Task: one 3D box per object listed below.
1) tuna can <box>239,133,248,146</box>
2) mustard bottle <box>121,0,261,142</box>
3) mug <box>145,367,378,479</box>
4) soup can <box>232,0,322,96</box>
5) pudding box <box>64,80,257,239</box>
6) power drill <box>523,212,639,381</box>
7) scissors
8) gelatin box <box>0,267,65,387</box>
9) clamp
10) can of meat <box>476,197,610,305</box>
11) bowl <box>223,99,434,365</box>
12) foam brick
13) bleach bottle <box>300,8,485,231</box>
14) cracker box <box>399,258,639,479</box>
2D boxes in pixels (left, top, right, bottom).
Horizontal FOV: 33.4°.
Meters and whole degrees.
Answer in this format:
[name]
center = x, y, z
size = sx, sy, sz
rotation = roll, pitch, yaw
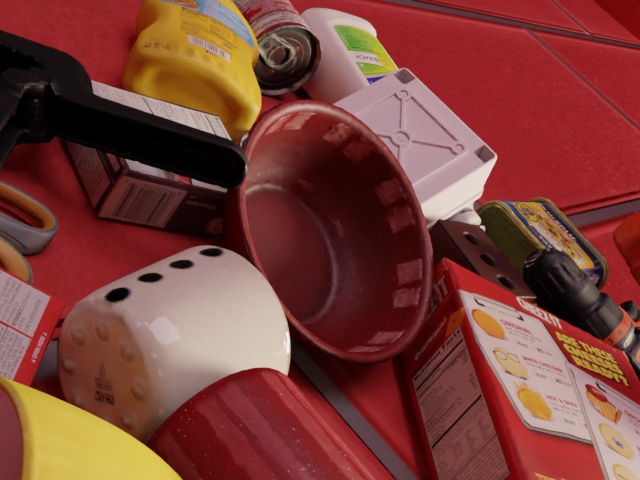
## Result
[tuna can]
center = -0.026, -0.034, 0.727
size = 0.086, 0.034, 0.086
rotation = 29, 27, -17
[mustard bottle]
center = -0.092, -0.146, 0.800
size = 0.096, 0.058, 0.191
rotation = 23, 29, -17
[mug]
center = -0.020, 0.111, 0.447
size = 0.082, 0.093, 0.117
rotation = 46, -4, 28
[soup can]
center = -0.049, -0.179, 0.899
size = 0.068, 0.069, 0.102
rotation = 14, 34, -40
[pudding box]
center = -0.096, -0.048, 0.656
size = 0.113, 0.039, 0.090
rotation = 13, 35, -45
[power drill]
center = 0.242, 0.050, 0.832
size = 0.184, 0.057, 0.187
rotation = 53, 43, -7
[scissors]
center = -0.211, -0.020, 0.487
size = 0.201, 0.016, 0.096
rotation = 18, 32, -36
[gelatin box]
center = -0.159, 0.035, 0.446
size = 0.089, 0.030, 0.073
rotation = 30, 28, -15
[clamp]
center = -0.146, -0.070, 0.575
size = 0.164, 0.036, 0.210
rotation = -5, 33, -31
[can of meat]
center = 0.179, 0.011, 0.890
size = 0.083, 0.058, 0.102
rotation = -2, 46, -51
[bowl]
center = -0.004, 0.001, 0.632
size = 0.161, 0.055, 0.162
rotation = 22, 57, -39
[foam brick]
center = 0.106, 0.031, 0.768
size = 0.052, 0.051, 0.078
rotation = 7, 39, -46
[bleach bottle]
center = 0.063, -0.092, 0.908
size = 0.102, 0.068, 0.251
rotation = 4, 44, -49
[cracker box]
center = 0.137, 0.126, 0.630
size = 0.164, 0.072, 0.214
rotation = 27, 26, -23
